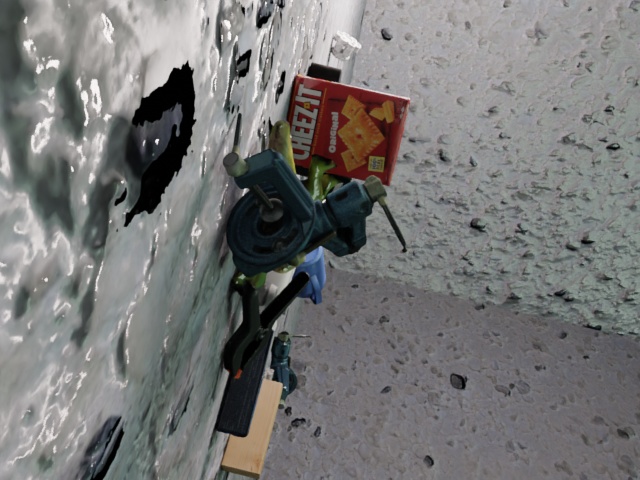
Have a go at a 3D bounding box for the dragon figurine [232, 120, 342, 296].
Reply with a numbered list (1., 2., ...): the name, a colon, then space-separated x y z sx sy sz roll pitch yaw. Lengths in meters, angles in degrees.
1. dragon figurine: -0.069 -0.021 0.819 0.407 0.122 0.244 44 66 -77
